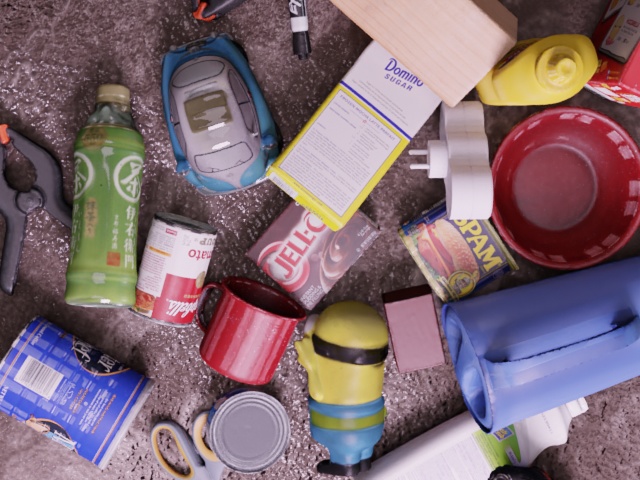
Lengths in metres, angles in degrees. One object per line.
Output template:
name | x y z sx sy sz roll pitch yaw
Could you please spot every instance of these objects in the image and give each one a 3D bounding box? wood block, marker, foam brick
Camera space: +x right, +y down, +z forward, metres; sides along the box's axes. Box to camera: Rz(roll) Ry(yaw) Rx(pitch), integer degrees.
wood block | 0.083 -0.236 1.015 0.206 0.090 0.090 40 118 -10
marker | -0.023 -0.242 1.069 0.020 0.020 0.121 -6 98 1
foam brick | 0.097 0.091 1.098 0.051 0.053 0.078 -12 98 2

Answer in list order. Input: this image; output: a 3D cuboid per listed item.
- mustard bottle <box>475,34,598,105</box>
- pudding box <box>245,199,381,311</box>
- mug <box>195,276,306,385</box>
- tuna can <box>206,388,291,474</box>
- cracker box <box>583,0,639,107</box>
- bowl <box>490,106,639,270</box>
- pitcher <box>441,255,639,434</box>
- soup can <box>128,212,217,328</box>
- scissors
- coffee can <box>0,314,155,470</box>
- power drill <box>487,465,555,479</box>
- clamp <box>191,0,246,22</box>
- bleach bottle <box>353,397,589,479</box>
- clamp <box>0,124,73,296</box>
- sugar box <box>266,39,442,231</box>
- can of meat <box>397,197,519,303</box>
mustard bottle | 0.205 -0.158 0.991 0.096 0.191 0.058 -21 99 1
pudding box | -0.007 0.001 1.093 0.090 0.039 0.113 41 96 -4
mug | -0.081 0.088 1.087 0.117 0.093 0.081 29 103 23
tuna can | -0.076 0.198 1.113 0.086 0.034 0.086 0 91 -14
cracker box | 0.331 -0.229 0.996 0.072 0.164 0.214 26 98 -6
bowl | 0.242 -0.052 1.072 0.162 0.055 0.162 0 93 -2
pitcher | 0.252 0.093 1.043 0.242 0.149 0.145 -17 135 -6
soup can | -0.149 0.029 1.083 0.068 0.068 0.102 17 97 -2
scissors | -0.101 0.265 1.142 0.096 0.016 0.201 -38 96 5
coffee can | -0.253 0.154 1.084 0.140 0.103 0.103 31 97 -4
power drill | 0.166 0.302 1.080 0.188 0.184 0.057 -42 53 12
clamp | -0.079 -0.317 1.042 0.165 0.036 0.210 38 105 15
bleach bottle | 0.166 0.230 1.113 0.251 0.068 0.102 -28 99 2
clamp | -0.301 -0.030 1.087 0.120 0.039 0.171 -31 94 -15
sugar box | 0.036 -0.106 1.053 0.093 0.048 0.176 40 77 -5
can of meat | 0.139 0.007 1.085 0.084 0.057 0.102 -33 96 7
